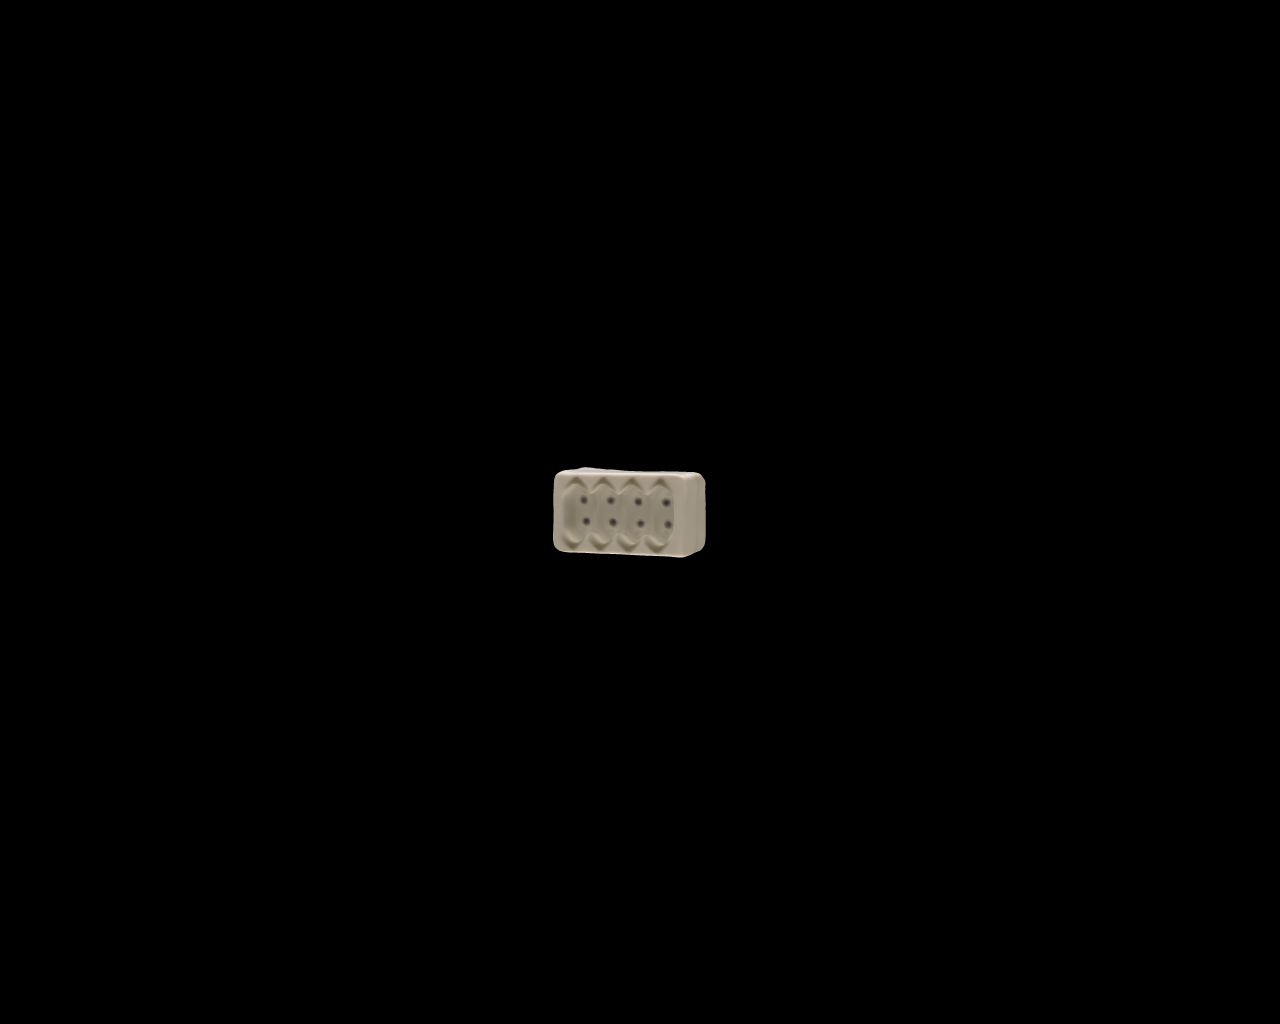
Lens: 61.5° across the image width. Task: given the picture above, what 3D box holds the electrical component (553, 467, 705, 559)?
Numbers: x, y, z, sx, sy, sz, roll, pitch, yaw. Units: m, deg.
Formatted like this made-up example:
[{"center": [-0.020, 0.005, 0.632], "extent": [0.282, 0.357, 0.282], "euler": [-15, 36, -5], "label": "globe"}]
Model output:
[{"center": [0.001, -0.003, 0.650], "extent": [0.083, 0.047, 0.076], "euler": [3, 8, 22], "label": "electrical component"}]
